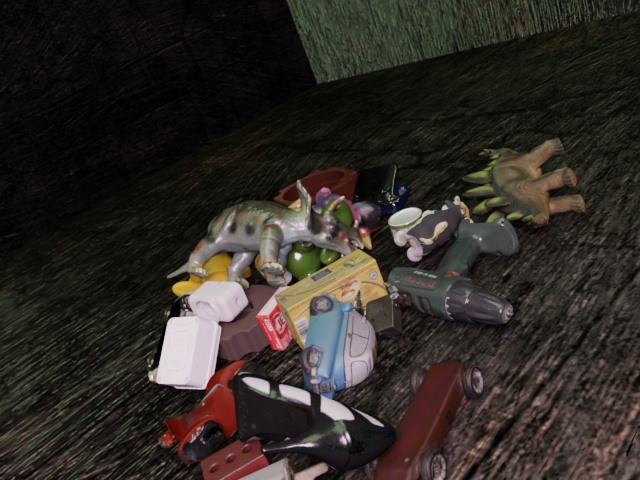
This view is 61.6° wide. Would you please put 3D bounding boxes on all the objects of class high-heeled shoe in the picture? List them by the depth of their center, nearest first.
[{"bbox_3d":[-0.021,0.200,0.636,0.145,0.086,0.249,-3,5,-18],"label":"high-heeled shoe"}]

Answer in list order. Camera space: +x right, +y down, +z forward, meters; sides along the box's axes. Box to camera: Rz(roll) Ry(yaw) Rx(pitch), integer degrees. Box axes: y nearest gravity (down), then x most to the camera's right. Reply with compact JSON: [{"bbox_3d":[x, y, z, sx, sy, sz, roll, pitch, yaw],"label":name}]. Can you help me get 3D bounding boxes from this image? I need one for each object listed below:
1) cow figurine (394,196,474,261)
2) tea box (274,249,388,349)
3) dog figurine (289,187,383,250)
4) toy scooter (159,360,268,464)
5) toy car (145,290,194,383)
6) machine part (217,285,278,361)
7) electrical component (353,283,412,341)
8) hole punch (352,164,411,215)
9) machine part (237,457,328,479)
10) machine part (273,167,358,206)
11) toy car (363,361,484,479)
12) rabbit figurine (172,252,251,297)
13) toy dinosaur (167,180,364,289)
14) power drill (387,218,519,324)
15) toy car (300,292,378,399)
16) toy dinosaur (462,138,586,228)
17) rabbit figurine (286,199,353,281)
[{"bbox_3d":[0.226,-0.032,0.991,0.167,0.068,0.098,-34,-3,-24],"label":"cow figurine"},{"bbox_3d":[0.023,0.100,0.893,0.170,0.098,0.068,-27,24,-15],"label":"tea box"},{"bbox_3d":[0.030,-0.034,1.175,0.191,0.108,0.219,-28,26,-15],"label":"dog figurine"},{"bbox_3d":[-0.160,0.247,0.769,0.135,0.075,0.184,-26,13,34],"label":"toy scooter"},{"bbox_3d":[-0.269,0.177,1.005,0.073,0.056,0.202,-35,30,28],"label":"toy car"},{"bbox_3d":[-0.143,0.147,0.995,0.179,0.056,0.179,-18,23,8],"label":"machine part"},{"bbox_3d":[0.091,0.111,0.832,0.102,0.045,0.078,-21,43,37],"label":"electrical component"},{"bbox_3d":[0.145,-0.102,1.267,0.142,0.092,0.116,-3,58,34],"label":"hole punch"},{"bbox_3d":[-0.097,0.306,0.578,0.243,0.079,0.079,-24,23,-3],"label":"machine part"},{"bbox_3d":[-0.002,-0.105,1.383,0.201,0.087,0.201,-32,24,-17],"label":"machine part"},{"bbox_3d":[0.123,0.211,0.614,0.089,0.053,0.202,-12,21,37],"label":"toy car"},{"bbox_3d":[-0.228,0.082,1.136,0.162,0.121,0.173,-32,28,-11],"label":"rabbit figurine"},{"bbox_3d":[-0.128,-0.012,1.011,0.405,0.131,0.192,0,63,28],"label":"toy dinosaur"},{"bbox_3d":[0.235,0.051,0.847,0.232,0.085,0.207,1,40,49],"label":"power drill"},{"bbox_3d":[0.031,0.153,0.770,0.103,0.109,0.162,0,36,8],"label":"toy car"},{"bbox_3d":[0.381,-0.117,1.042,0.199,0.105,0.471,-17,18,22],"label":"toy dinosaur"},{"bbox_3d":[-0.002,-0.003,1.063,0.170,0.121,0.159,-44,52,18],"label":"rabbit figurine"}]
